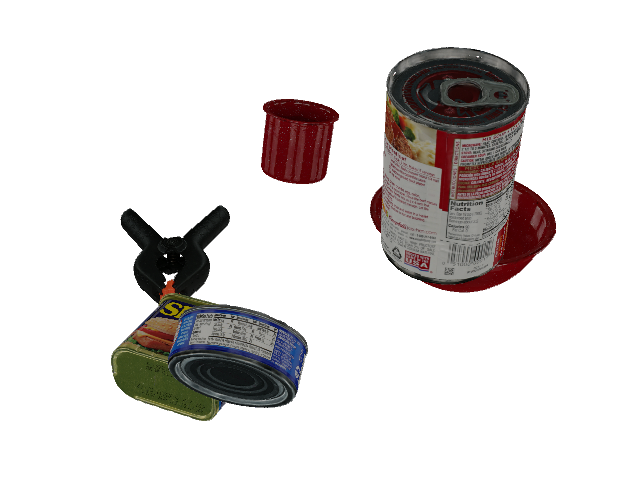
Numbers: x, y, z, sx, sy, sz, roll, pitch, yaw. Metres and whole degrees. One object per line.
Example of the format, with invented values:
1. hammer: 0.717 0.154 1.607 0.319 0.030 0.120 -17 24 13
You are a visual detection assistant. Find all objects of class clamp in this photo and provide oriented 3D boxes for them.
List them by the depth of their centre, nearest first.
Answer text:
1. clamp: -0.148 0.011 1.142 0.120 0.039 0.171 -12 38 -7

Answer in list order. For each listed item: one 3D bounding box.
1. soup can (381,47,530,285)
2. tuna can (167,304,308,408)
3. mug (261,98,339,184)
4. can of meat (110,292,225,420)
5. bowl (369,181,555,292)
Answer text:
1. soup can: 0.065 -0.036 0.538 0.068 0.102 0.068 0 42 0
2. tuna can: -0.053 0.075 0.678 0.086 0.033 0.086 10 -28 6
3. mug: -0.023 -0.123 1.307 0.093 0.081 0.117 17 25 20
4. can of meat: -0.108 0.095 0.873 0.102 0.057 0.083 13 33 20
5. bowl: 0.122 -0.003 0.942 0.162 0.055 0.162 2 34 -1
